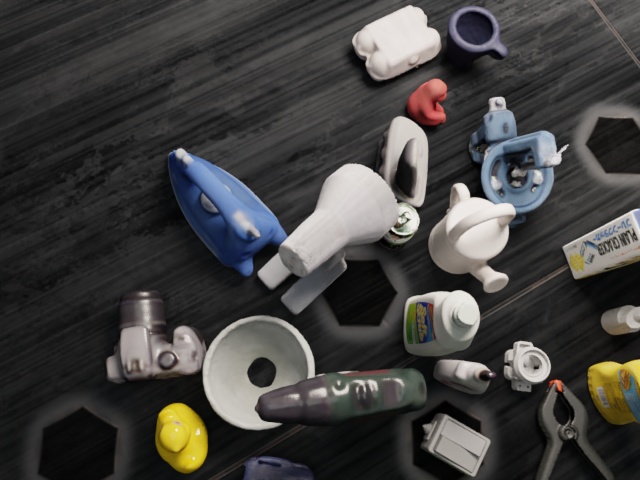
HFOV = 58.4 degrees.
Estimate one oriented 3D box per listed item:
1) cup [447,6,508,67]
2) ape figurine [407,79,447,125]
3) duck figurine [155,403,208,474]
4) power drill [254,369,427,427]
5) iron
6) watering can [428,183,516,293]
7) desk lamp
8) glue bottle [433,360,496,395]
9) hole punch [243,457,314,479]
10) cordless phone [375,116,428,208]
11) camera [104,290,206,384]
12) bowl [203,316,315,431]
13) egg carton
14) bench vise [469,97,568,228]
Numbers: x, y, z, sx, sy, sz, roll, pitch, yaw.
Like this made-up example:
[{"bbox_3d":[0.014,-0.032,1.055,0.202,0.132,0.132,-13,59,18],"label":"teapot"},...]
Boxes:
[{"bbox_3d":[0.277,-0.349,1.032,0.117,0.095,0.092,38,77,6],"label":"cup"},{"bbox_3d":[0.195,-0.248,1.002,0.076,0.092,0.078,10,75,-1],"label":"ape figurine"},{"bbox_3d":[-0.208,0.293,0.842,0.077,0.086,0.104,-23,78,-9],"label":"duck figurine"},{"bbox_3d":[0.027,0.225,0.811,0.229,0.208,0.075,-7,76,-5],"label":"power drill"},{"bbox_3d":[-0.169,-0.070,0.908,0.119,0.141,0.258,-42,82,-12],"label":"iron"},{"bbox_3d":[0.245,-0.007,0.892,0.101,0.194,0.173,-35,80,-11],"label":"watering can"},{"bbox_3d":[0.008,0.003,0.864,0.118,0.213,0.203,44,77,8],"label":"desk lamp"},{"bbox_3d":[0.224,0.202,0.848,0.078,0.173,0.037,19,75,2],"label":"glue bottle"},{"bbox_3d":[-0.066,0.370,0.829,0.108,0.091,0.101,10,75,-1],"label":"hole punch"},{"bbox_3d":[0.145,-0.142,0.924,0.094,0.185,0.147,5,75,-2],"label":"cordless phone"},{"bbox_3d":[-0.253,0.144,0.869,0.143,0.101,0.137,-8,76,-5],"label":"camera"},{"bbox_3d":[-0.092,0.204,0.878,0.167,0.075,0.167,1,76,-3],"label":"bowl"},{"bbox_3d":[0.140,-0.354,1.038,0.150,0.069,0.107,-29,79,-10],"label":"egg carton"},{"bbox_3d":[0.303,-0.139,0.916,0.121,0.219,0.207,-26,79,-9],"label":"bench vise"}]
